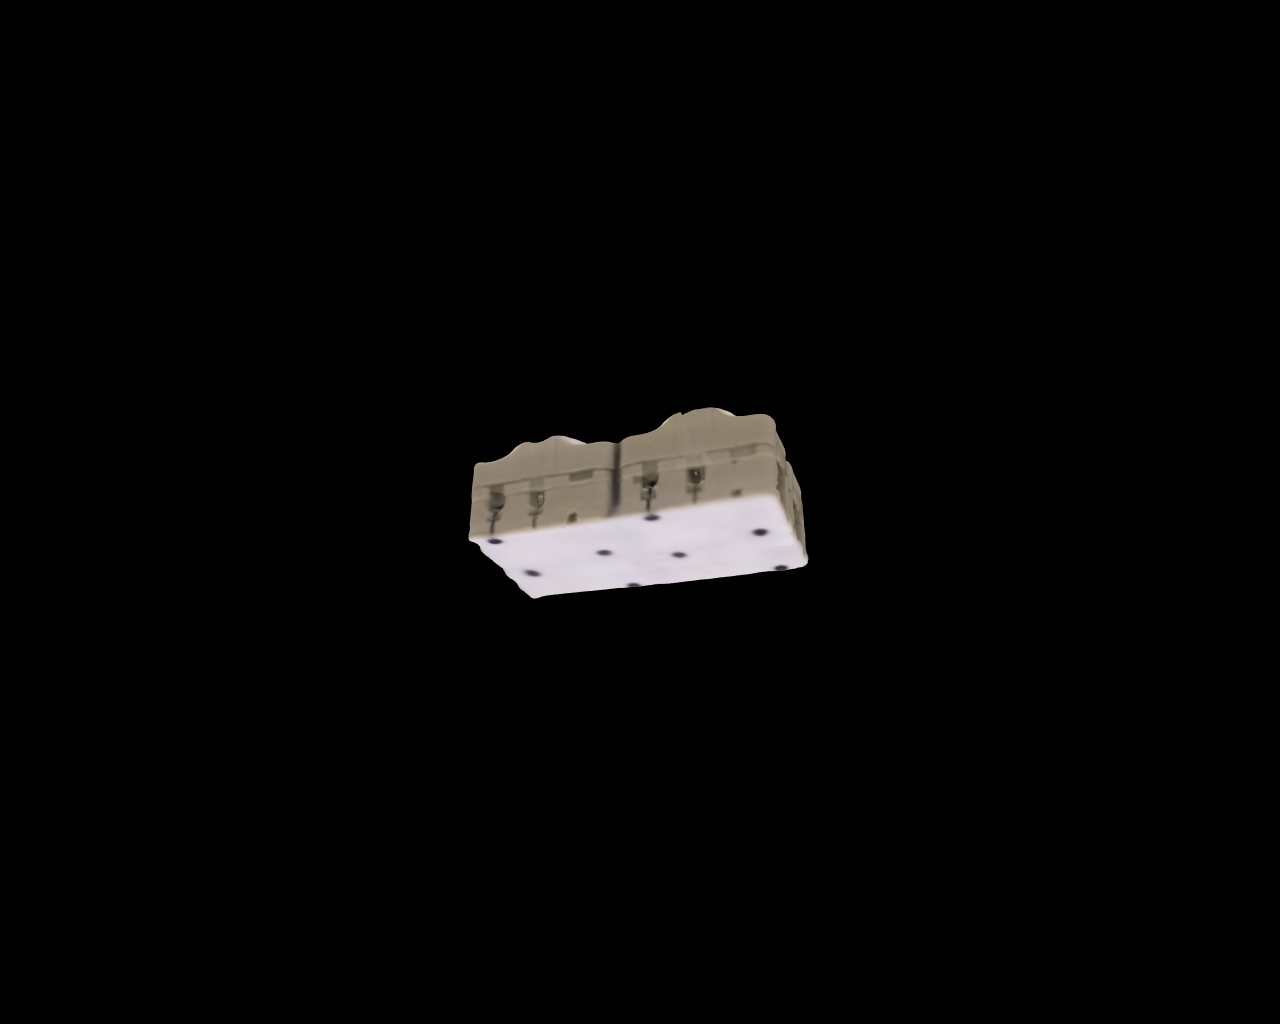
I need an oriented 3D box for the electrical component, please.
[{"bbox_3d":[0.001,-0.003,0.650,0.186,0.060,0.105,-8,-28,16],"label":"electrical component"}]
